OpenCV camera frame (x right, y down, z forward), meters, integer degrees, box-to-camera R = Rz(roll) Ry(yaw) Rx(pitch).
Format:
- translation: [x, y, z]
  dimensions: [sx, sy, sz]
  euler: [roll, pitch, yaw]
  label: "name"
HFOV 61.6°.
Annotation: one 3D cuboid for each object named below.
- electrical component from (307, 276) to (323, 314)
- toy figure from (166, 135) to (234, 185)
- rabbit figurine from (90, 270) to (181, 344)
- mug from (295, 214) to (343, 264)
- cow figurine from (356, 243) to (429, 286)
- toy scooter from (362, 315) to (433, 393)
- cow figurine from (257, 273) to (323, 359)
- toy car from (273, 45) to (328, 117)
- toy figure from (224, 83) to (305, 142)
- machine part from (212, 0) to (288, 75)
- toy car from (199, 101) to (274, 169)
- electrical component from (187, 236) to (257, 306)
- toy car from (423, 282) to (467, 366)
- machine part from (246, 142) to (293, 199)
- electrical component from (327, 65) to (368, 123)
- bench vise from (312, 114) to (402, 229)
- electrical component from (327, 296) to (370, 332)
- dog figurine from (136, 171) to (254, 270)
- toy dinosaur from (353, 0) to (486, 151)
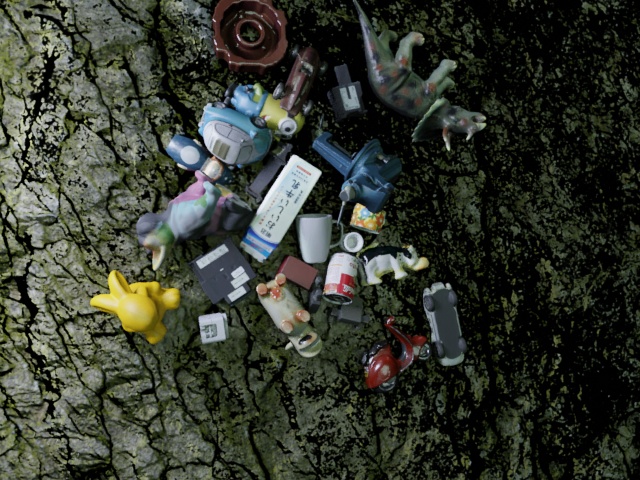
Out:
- translation: [-0.013, 0.128, 1.210]
  dimensions: [0.021, 0.094, 0.063]
  euler: [10, 49, -12]
  label: "electrical component"
- translation: [-0.256, -0.166, 1.161]
  dimensions: [0.154, 0.058, 0.064]
  euler: [33, 120, -13]
  label: "toy figure"
- translation: [-0.359, 0.129, 1.067]
  dimensions: [0.162, 0.173, 0.122]
  euler: [37, 84, -15]
  label: "rabbit figurine"
- translation: [-0.002, -0.004, 1.213]
  dimensions: [0.109, 0.081, 0.107]
  euler: [-2, 101, -20]
  label: "mug"
- translation: [0.169, 0.046, 1.259]
  dimensions: [0.167, 0.068, 0.098]
  euler: [-14, 87, -15]
  label: "cow figurine"
- translation: [0.164, 0.257, 1.247]
  dimensions: [0.184, 0.075, 0.135]
  euler: [-34, 97, -16]
  label: "toy scooter"
- translation: [-0.065, 0.175, 1.178]
  dimensions: [0.085, 0.127, 0.195]
  euler: [-34, 83, -13]
  label: "cow figurine"
- translation: [-0.041, -0.355, 1.185]
  dimensions: [0.089, 0.053, 0.202]
  euler: [30, 53, -19]
  label: "toy car"
- translation: [-0.119, -0.290, 1.185]
  dimensions: [0.180, 0.082, 0.089]
  euler: [25, 80, -9]
  label: "toy figure"
- translation: [-0.155, -0.455, 1.192]
  dimensions: [0.179, 0.056, 0.179]
  euler: [0, 88, -13]
  label: "machine part"
- translation: [-0.187, -0.215, 1.138]
  dimensions: [0.161, 0.109, 0.103]
  euler: [27, 41, -9]
  label: "toy car"
- translation: [-0.204, 0.074, 1.161]
  dimensions: [0.115, 0.058, 0.134]
  euler: [-32, 97, -5]
  label: "electrical component"
- translation: [0.300, 0.201, 1.293]
  dimensions: [0.073, 0.056, 0.201]
  euler: [-12, 90, -8]
  label: "toy car"
- translation: [-0.113, -0.157, 1.191]
  dimensions: [0.039, 0.084, 0.139]
  euler: [35, 89, -32]
  label: "machine part"
- translation: [0.057, -0.339, 1.247]
  dimensions: [0.075, 0.048, 0.119]
  euler: [-20, 93, -14]
  label: "electrical component"
- translation: [0.068, -0.165, 1.197]
  dimensions: [0.241, 0.128, 0.224]
  euler: [40, 54, 13]
  label: "bench vise"
- translation: [0.063, 0.169, 1.241]
  dimensions: [0.102, 0.045, 0.078]
  euler: [9, 58, -17]
  label: "electrical component"
- translation: [-0.270, -0.026, 1.126]
  dimensions: [0.219, 0.109, 0.191]
  euler: [-48, 131, 6]
  label: "dog figurine"
- translation: [0.197, -0.365, 1.254]
  dimensions: [0.405, 0.131, 0.192]
  euler: [33, 81, -5]
  label: "toy dinosaur"
